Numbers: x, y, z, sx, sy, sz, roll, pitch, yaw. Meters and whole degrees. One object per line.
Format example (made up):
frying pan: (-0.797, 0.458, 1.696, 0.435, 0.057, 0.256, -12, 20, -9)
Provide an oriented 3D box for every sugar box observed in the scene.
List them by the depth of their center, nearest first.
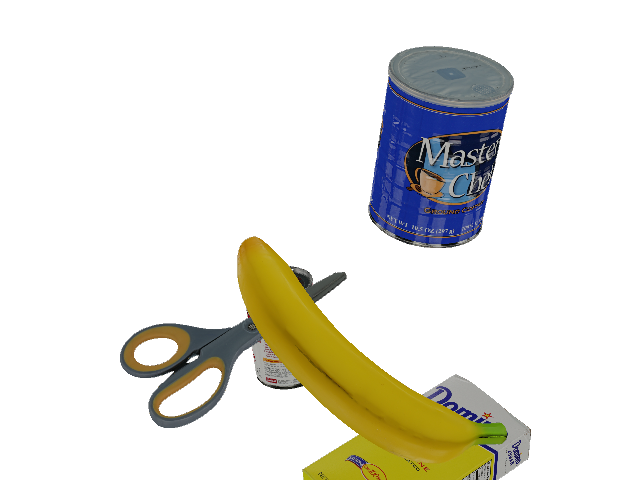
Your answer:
sugar box: (0.082, 0.187, 0.895, 0.176, 0.048, 0.093, -29, 44, -26)

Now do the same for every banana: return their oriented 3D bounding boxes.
banana: (0.012, 0.068, 0.612, 0.198, 0.037, 0.069, 39, 23, 17)

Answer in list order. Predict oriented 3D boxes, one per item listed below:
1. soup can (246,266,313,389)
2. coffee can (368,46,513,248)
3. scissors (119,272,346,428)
soup can: (-0.036, 0.085, 1.042, 0.068, 0.102, 0.068, -5, 24, 2)
coffee can: (0.099, -0.079, 0.905, 0.102, 0.140, 0.103, 5, 34, -3)
scissors: (-0.074, 0.066, 0.837, 0.096, 0.016, 0.201, 30, 53, 19)
